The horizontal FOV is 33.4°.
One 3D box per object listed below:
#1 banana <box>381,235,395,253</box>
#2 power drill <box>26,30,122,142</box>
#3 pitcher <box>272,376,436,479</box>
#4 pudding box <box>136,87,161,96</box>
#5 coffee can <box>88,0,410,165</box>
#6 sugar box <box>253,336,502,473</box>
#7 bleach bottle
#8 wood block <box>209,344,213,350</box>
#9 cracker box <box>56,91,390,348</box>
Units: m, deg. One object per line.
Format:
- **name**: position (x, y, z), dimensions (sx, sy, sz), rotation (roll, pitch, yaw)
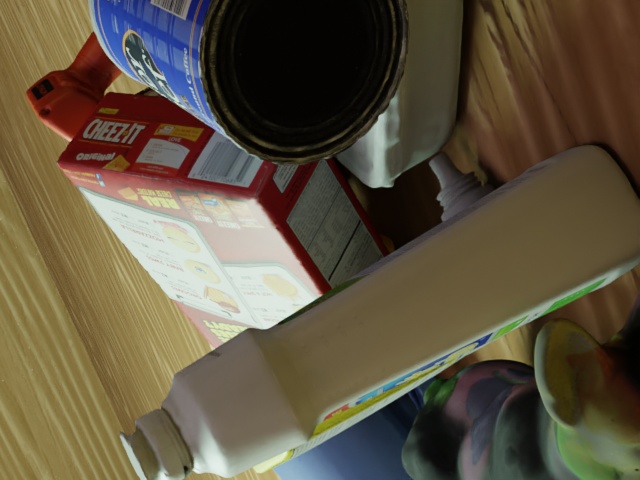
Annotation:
- **banana**: position (0.003, 0.012, 0.804), dimensions (0.069, 0.037, 0.198), rotation (47, 162, -30)
- **power drill**: position (-0.120, -0.148, 0.733), dimensions (0.057, 0.187, 0.185), rotation (38, 180, -24)
- **pitcher**: position (0.053, 0.167, 0.780), dimensions (0.243, 0.145, 0.149), rotation (44, 178, 35)
- **pudding box**: position (-0.156, -0.105, 0.968), dimensions (0.090, 0.113, 0.039), rotation (33, 148, 55)
- **coffee can**: position (-0.038, -0.105, 0.506), dimensions (0.140, 0.102, 0.103), rotation (36, 146, 53)
- **sugar box**: position (0.037, 0.068, 0.607), dimensions (0.048, 0.176, 0.093), rotation (58, 159, 9)
- **bleach bottle**: position (0.027, 0.040, 0.486), dimensions (0.068, 0.250, 0.103), rotation (61, 160, 6)
- **wood block**: position (-0.063, 0.034, 0.944), dimensions (0.090, 0.090, 0.206), rotation (27, 139, 58)
- **cracker box**: position (-0.042, 0.003, 0.688), dimensions (0.164, 0.072, 0.213), rotation (10, 149, 36)
